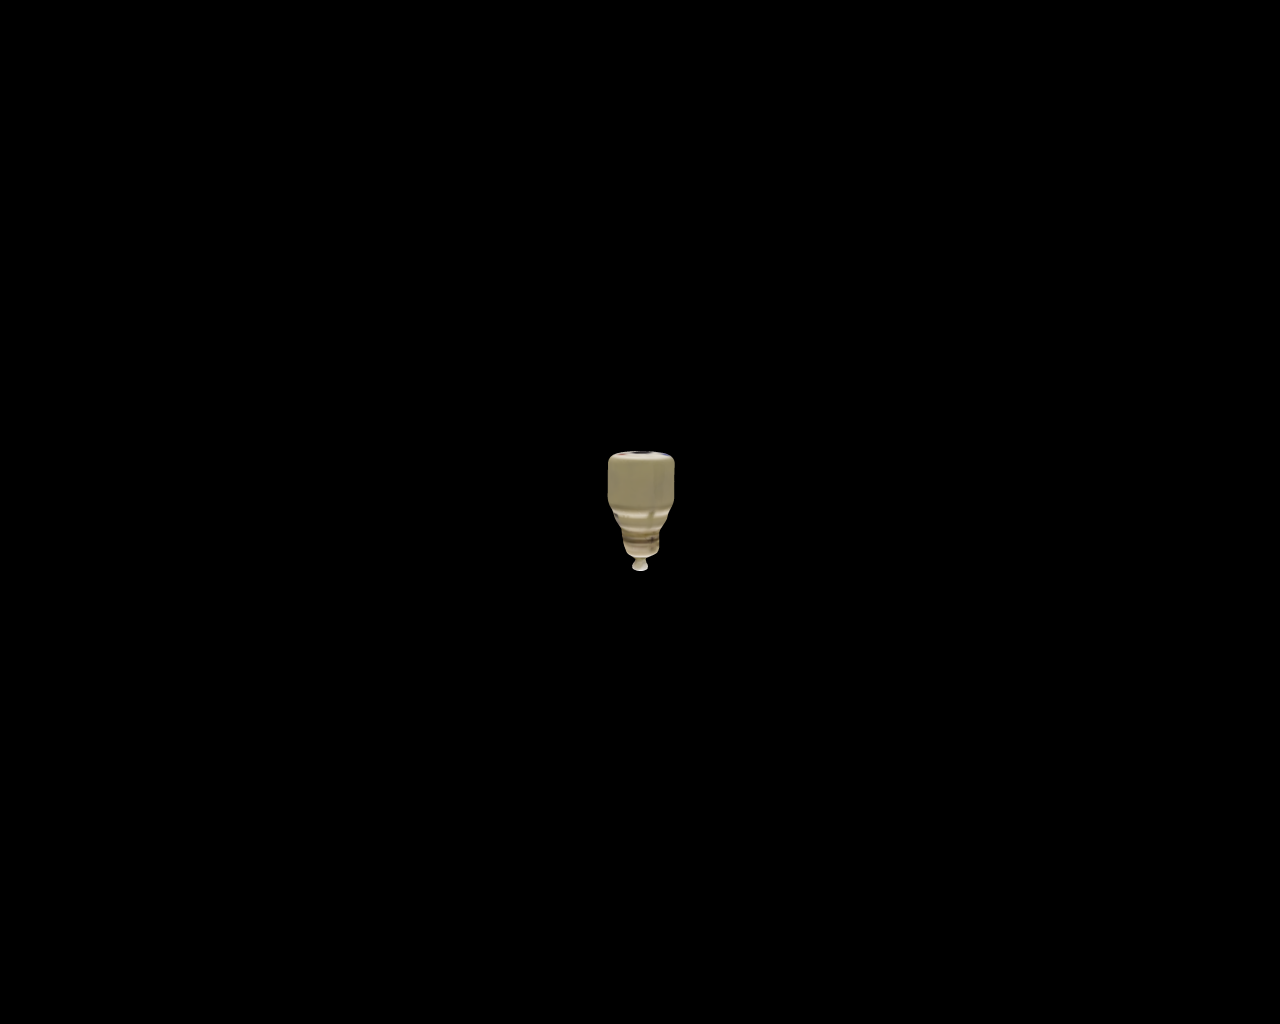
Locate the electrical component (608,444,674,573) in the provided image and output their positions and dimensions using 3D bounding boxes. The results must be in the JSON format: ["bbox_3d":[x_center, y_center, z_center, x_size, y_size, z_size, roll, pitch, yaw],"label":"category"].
[{"bbox_3d":[0.001,-0.003,0.650,0.040,0.078,0.040,0,10,0],"label":"electrical component"}]
